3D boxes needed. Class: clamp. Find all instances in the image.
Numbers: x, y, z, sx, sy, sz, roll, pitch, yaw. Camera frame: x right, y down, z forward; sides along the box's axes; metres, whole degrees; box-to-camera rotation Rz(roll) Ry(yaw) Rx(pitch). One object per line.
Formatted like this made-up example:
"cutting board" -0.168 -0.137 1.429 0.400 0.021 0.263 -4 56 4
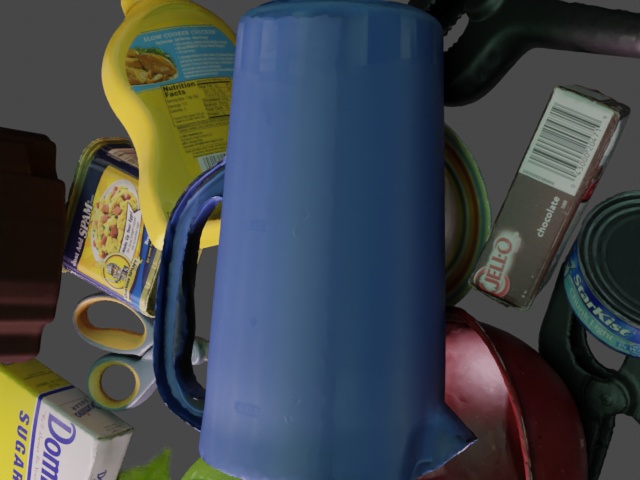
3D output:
"clamp" 0.157 0.092 0.588 0.120 0.039 0.171 -26 76 29
"clamp" 0.102 -0.123 0.569 0.210 0.036 0.164 -35 47 40

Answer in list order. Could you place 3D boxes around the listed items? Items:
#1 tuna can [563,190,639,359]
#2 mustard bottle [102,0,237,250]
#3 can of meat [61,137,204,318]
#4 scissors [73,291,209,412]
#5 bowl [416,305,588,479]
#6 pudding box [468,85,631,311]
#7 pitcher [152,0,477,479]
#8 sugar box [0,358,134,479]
"tuna can" 0.170 0.018 0.548 0.086 0.086 0.034 43 153 20
"mustard bottle" -0.086 -0.092 0.680 0.058 0.096 0.191 -42 65 60
"can of meat" -0.126 -0.008 0.733 0.084 0.057 0.102 27 107 23
"scissors" -0.097 0.093 0.747 0.202 0.016 0.096 18 105 27
"bowl" 0.099 0.114 0.586 0.162 0.055 0.162 176 90 -73
"pudding box" 0.123 -0.025 0.567 0.039 0.090 0.113 27 106 13
"pitcher" -0.004 0.001 0.569 0.145 0.149 0.243 -168 79 -72
"sugar box" -0.230 0.141 0.810 0.176 0.048 0.093 29 108 26
